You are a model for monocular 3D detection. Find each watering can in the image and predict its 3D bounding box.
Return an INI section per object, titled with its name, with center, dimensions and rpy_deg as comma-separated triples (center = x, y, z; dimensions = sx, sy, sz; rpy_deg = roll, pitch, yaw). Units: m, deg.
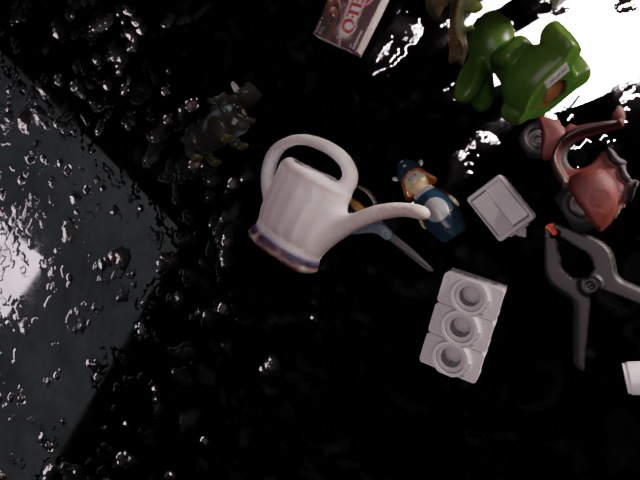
[watering can]
center = 0.003, -0.043, 0.856
dimensions = 0.352, 0.104, 0.222
rpy_deg = 35, 106, 37
